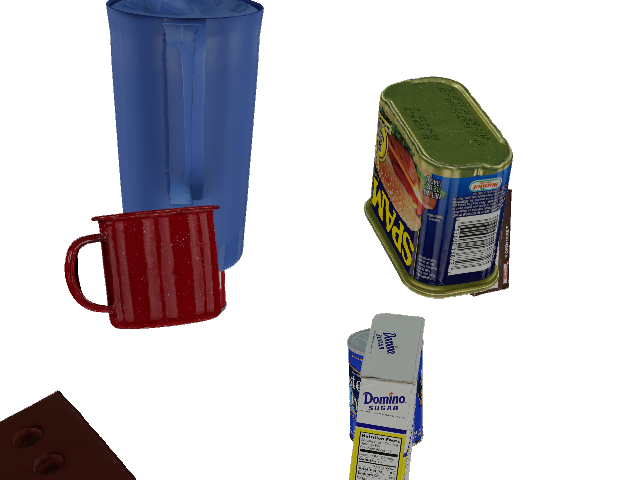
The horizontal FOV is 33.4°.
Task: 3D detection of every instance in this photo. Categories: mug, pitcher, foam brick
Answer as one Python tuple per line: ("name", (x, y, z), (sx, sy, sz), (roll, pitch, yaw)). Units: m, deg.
("mug", (-0.125, 0.020, 0.767), (0.117, 0.081, 0.093), (-6, 1, -32))
("pitcher", (-0.120, -0.091, 0.939), (0.145, 0.243, 0.148), (18, 26, 35))
("foam brick", (-0.121, 0.120, 0.498), (0.052, 0.051, 0.078), (-29, 43, -28))

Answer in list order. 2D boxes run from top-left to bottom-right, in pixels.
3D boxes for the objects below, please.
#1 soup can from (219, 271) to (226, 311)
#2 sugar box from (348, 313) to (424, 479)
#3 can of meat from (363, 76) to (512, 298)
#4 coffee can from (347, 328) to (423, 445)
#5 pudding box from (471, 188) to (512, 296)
("soup can", (-0.130, 0.020, 1.067), (0.068, 0.102, 0.068), (0, 23, 0))
("sugar box", (0.047, 0.152, 0.811), (0.048, 0.176, 0.093), (5, 27, 8))
("can of meat", (0.065, -0.032, 0.599), (0.057, 0.084, 0.102), (-8, 38, -14))
("coffee can", (0.089, 0.201, 1.455), (0.103, 0.140, 0.103), (-2, 15, 0))
("pudding box", (0.121, -0.012, 0.917), (0.039, 0.090, 0.114), (-8, 17, -21))
